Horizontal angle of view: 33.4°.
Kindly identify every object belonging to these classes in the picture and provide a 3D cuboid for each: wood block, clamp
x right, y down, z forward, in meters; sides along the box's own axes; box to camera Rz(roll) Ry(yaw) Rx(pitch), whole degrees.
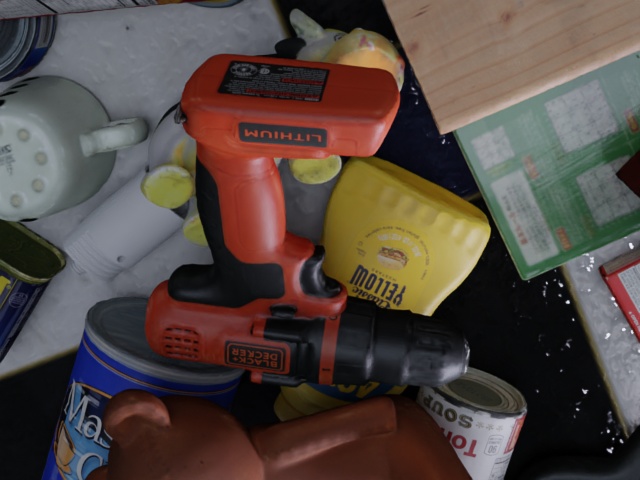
[{"bbox_3d":[0.143,-0.143,0.581,0.206,0.090,0.090,-23,101,11],"label":"wood block"},{"bbox_3d":[0.199,0.180,0.684,0.210,0.036,0.164,-28,99,14],"label":"clamp"}]

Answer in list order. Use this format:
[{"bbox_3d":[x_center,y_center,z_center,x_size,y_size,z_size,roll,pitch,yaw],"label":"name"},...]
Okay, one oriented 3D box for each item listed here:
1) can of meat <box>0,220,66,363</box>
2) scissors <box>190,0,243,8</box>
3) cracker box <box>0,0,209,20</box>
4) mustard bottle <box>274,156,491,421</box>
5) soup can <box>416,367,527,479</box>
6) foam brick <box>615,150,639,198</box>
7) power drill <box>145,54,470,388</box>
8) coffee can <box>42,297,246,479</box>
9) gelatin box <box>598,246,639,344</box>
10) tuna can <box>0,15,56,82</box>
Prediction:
[{"bbox_3d":[-0.229,0.024,0.682,0.102,0.057,0.084,34,108,-2],"label":"can of meat"},{"bbox_3d":[-0.122,-0.211,0.631,0.201,0.016,0.096,31,104,-2],"label":"scissors"},{"bbox_3d":[-0.142,-0.210,0.582,0.213,0.072,0.164,-5,93,1],"label":"cracker box"},{"bbox_3d":[0.021,0.050,0.660,0.096,0.058,0.192,25,106,-4],"label":"mustard bottle"},{"bbox_3d":[0.083,0.137,0.670,0.068,0.068,0.102,17,105,2],"label":"soup can"},{"bbox_3d":[0.209,-0.030,0.595,0.053,0.078,0.051,42,103,-8],"label":"foam brick"},{"bbox_3d":[-0.004,0.001,0.564,0.184,0.057,0.188,6,125,3],"label":"power drill"},{"bbox_3d":[-0.113,0.120,0.669,0.103,0.102,0.140,19,106,1],"label":"coffee can"},{"bbox_3d":[0.227,0.029,0.647,0.089,0.030,0.073,-30,98,12],"label":"gelatin box"},{"bbox_3d":[-0.207,-0.138,0.649,0.086,0.033,0.086,1,104,6],"label":"tuna can"}]
